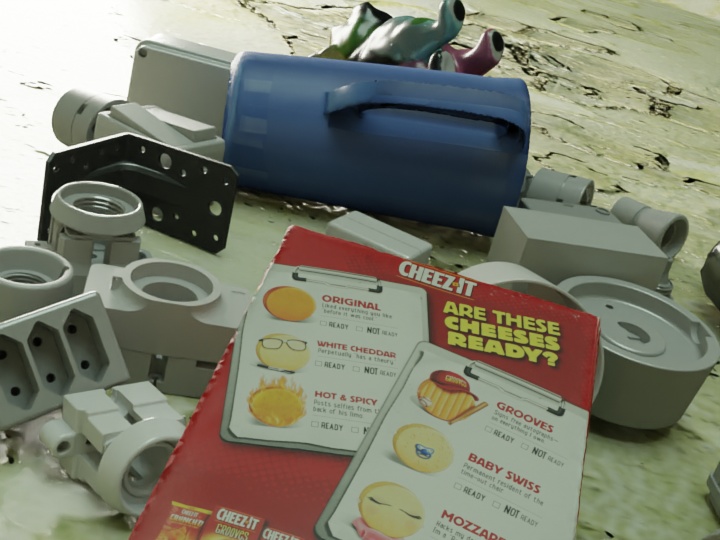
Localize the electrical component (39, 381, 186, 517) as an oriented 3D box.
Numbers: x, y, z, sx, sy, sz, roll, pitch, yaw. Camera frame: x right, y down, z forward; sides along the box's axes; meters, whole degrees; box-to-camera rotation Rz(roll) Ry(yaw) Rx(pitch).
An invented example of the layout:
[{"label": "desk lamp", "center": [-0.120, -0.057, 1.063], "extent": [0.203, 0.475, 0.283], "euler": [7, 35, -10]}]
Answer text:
[{"label": "electrical component", "center": [-0.106, 0.083, 0.498], "extent": [0.066, 0.048, 0.055], "euler": [-6, 24, -38]}]

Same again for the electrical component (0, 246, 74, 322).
[{"label": "electrical component", "center": [-0.185, 0.018, 0.588], "extent": [0.055, 0.047, 0.055], "euler": [12, 24, -6]}]

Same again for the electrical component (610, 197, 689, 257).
[{"label": "electrical component", "center": [0.258, -0.040, 0.974], "extent": [0.044, 0.044, 0.065], "euler": [-7, 27, -39]}]

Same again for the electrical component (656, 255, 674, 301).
[{"label": "electrical component", "center": [0.217, 0.018, 0.799], "extent": [0.035, 0.061, 0.035], "euler": [12, 24, -5]}]

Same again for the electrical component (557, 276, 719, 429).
[{"label": "electrical component", "center": [0.166, 0.057, 0.686], "extent": [0.108, 0.060, 0.108], "euler": [13, 27, -7]}]

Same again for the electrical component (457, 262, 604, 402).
[{"label": "electrical component", "center": [0.084, 0.047, 0.623], "extent": [0.099, 0.099, 0.064], "euler": [5, 20, -20]}]

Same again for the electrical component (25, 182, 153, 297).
[{"label": "electrical component", "center": [-0.165, -0.019, 0.666], "extent": [0.078, 0.057, 0.058], "euler": [2, 27, -26]}]

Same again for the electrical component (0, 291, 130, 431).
[{"label": "electrical component", "center": [-0.163, 0.045, 0.536], "extent": [0.066, 0.047, 0.077], "euler": [-21, 4, -29]}]

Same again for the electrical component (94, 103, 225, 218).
[{"label": "electrical component", "center": [-0.148, -0.085, 0.812], "extent": [0.096, 0.061, 0.062], "euler": [28, 27, 26]}]

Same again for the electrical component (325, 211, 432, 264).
[{"label": "electrical component", "center": [0.000, 0.000, 0.731], "extent": [0.066, 0.047, 0.077], "euler": [25, 26, 21]}]

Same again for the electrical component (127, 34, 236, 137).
[{"label": "electrical component", "center": [-0.143, -0.155, 0.946], "extent": [0.113, 0.078, 0.057], "euler": [14, 21, -1]}]

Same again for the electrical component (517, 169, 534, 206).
[{"label": "electrical component", "center": [0.120, -0.078, 0.976], "extent": [0.040, 0.040, 0.078], "euler": [-7, 12, -39]}]

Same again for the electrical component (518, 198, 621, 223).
[{"label": "electrical component", "center": [0.174, -0.017, 0.864], "extent": [0.100, 0.048, 0.099], "euler": [6, 26, -18]}]

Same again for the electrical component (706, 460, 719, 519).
[{"label": "electrical component", "center": [0.258, 0.137, 0.574], "extent": [0.109, 0.056, 0.108], "euler": [12, 25, -7]}]

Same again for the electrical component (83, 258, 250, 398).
[{"label": "electrical component", "center": [-0.108, 0.031, 0.594], "extent": [0.089, 0.055, 0.050], "euler": [10, 25, -11]}]

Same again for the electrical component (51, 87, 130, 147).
[{"label": "electrical component", "center": [-0.210, -0.115, 0.850], "extent": [0.047, 0.055, 0.055], "euler": [26, 26, 31]}]

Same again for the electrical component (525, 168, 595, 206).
[{"label": "electrical component", "center": [0.176, -0.060, 0.953], "extent": [0.047, 0.055, 0.055], "euler": [21, 25, 22]}]

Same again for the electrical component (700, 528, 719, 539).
[{"label": "electrical component", "center": [0.177, 0.152, 0.443], "extent": [0.060, 0.108, 0.108], "euler": [-10, 34, -32]}]
